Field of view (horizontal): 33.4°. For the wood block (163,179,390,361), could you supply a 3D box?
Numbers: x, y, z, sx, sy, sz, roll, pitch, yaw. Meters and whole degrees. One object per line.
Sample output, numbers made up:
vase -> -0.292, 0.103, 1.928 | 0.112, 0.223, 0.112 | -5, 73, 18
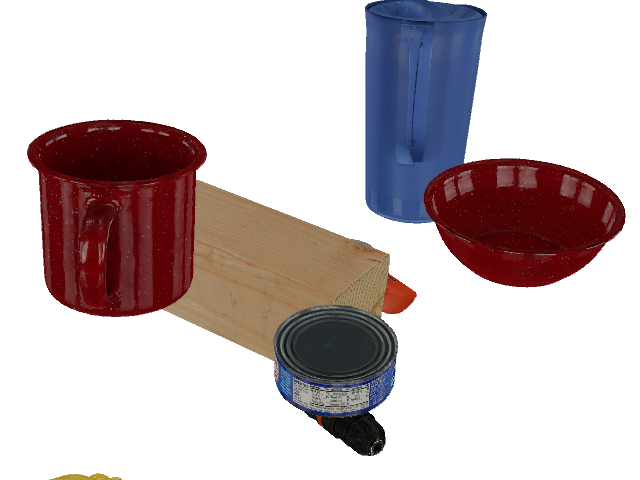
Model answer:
wood block -> -0.055, 0.031, 0.922 | 0.206, 0.090, 0.090 | 22, 33, 25

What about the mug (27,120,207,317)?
mug -> -0.109, -0.006, 0.567 | 0.093, 0.081, 0.117 | 3, 26, -3

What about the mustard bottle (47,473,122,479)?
mustard bottle -> -0.222, 0.233, 0.851 | 0.096, 0.058, 0.191 | 8, 15, 28

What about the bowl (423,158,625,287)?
bowl -> 0.163, -0.009, 0.873 | 0.162, 0.055, 0.162 | 1, 31, -1

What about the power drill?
power drill -> 0.037, 0.126, 1.201 | 0.057, 0.188, 0.185 | 13, 15, -42

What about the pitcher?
pitcher -> 0.108, -0.144, 1.202 | 0.149, 0.243, 0.145 | -12, 26, -30

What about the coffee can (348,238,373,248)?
coffee can -> 0.027, 0.080, 1.523 | 0.103, 0.140, 0.103 | -1, 21, 0

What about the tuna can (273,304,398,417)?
tuna can -> 0.010, 0.083, 0.740 | 0.086, 0.034, 0.086 | 1, 33, -1
